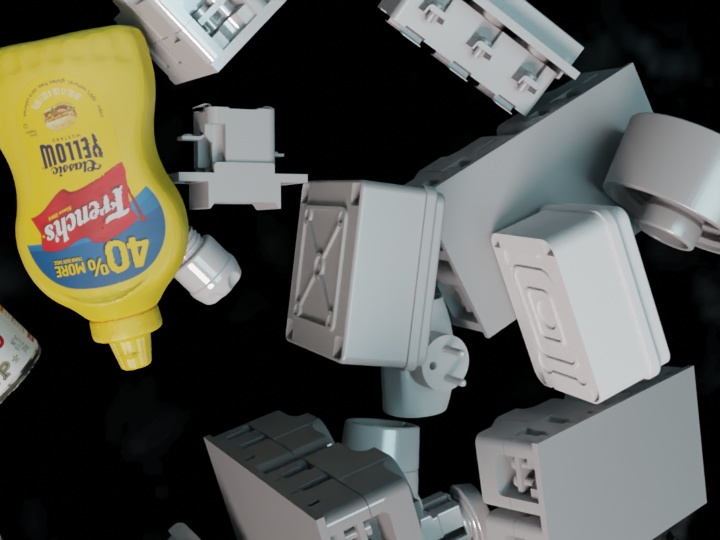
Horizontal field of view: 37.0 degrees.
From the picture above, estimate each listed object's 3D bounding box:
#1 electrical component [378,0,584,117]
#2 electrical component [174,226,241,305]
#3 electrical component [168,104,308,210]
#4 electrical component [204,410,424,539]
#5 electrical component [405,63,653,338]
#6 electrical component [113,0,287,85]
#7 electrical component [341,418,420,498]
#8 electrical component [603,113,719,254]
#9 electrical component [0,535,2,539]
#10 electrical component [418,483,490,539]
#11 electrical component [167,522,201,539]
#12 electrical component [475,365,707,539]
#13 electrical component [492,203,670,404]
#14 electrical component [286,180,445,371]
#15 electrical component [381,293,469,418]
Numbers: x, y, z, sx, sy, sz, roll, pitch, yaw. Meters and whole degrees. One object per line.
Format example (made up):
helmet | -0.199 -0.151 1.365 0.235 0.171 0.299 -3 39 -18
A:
electrical component | 0.077 -0.159 0.708 0.121 0.078 0.063 31 103 -24
electrical component | -0.103 -0.009 0.654 0.061 0.035 0.035 46 76 -19
electrical component | -0.077 -0.068 0.657 0.081 0.042 0.063 -1 93 -25
electrical component | -0.020 0.153 0.622 0.060 0.186 0.105 -21 103 -22
electrical component | 0.122 -0.050 0.741 0.186 0.060 0.105 -33 107 -19
electrical component | -0.068 -0.185 0.625 0.061 0.089 0.150 46 76 -21
electrical component | 0.013 0.124 0.709 0.055 0.055 0.047 6 88 -25
electrical component | 0.209 -0.048 0.690 0.108 0.108 0.060 30 88 -24
electrical component | -0.239 0.143 0.596 0.083 0.047 0.075 17 87 -25
electrical component | 0.059 0.177 0.740 0.055 0.048 0.066 -21 103 -14
electrical component | -0.093 0.209 0.666 0.050 0.056 0.089 -45 111 -15
electrical component | 0.163 0.139 0.750 0.186 0.060 0.105 -15 101 -41
electrical component | 0.139 0.018 0.677 0.057 0.078 0.113 -25 104 -18
electrical component | 0.000 0.000 0.662 0.056 0.109 0.108 6 92 -22
electrical component | 0.044 0.057 0.702 0.043 0.079 0.077 -8 100 -31
